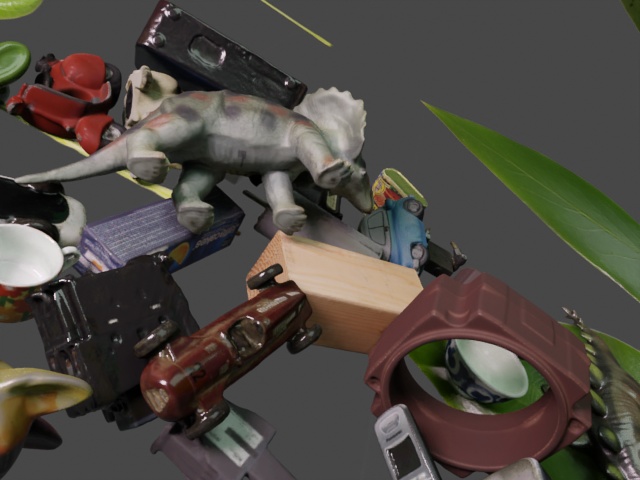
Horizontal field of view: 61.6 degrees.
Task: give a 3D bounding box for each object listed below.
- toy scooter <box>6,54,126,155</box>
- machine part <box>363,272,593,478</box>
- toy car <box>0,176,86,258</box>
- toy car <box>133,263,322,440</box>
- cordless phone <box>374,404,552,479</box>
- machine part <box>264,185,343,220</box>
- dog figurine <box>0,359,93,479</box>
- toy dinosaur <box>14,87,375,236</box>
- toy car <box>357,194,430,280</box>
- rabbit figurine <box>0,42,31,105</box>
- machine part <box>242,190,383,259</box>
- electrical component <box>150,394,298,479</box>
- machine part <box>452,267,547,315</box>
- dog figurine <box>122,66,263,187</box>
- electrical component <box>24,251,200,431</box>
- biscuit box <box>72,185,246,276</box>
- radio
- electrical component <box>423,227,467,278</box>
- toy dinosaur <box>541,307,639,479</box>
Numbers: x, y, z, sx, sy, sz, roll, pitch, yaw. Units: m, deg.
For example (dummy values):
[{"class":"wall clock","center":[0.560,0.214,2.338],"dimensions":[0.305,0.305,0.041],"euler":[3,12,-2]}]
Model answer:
[{"class":"toy scooter","center":[-0.319,-0.179,0.678],"dimensions":[0.135,0.075,0.184],"euler":[8,46,-37]},{"class":"machine part","center":[0.165,0.152,0.579],"dimensions":[0.201,0.201,0.087],"euler":[36,35,0]},{"class":"toy car","center":[-0.324,-0.033,0.496],"dimensions":[0.201,0.056,0.073],"euler":[13,45,-31]},{"class":"toy car","center":[-0.067,0.085,0.470],"dimensions":[0.202,0.053,0.089],"euler":[-29,83,-50]},{"class":"cordless phone","center":[0.133,0.224,0.504],"dimensions":[0.088,0.146,0.184],"euler":[17,37,-43]},{"class":"machine part","center":[-0.023,-0.083,0.871],"dimensions":[0.139,0.039,0.084],"euler":[26,41,-19]},{"class":"dog figurine","center":[-0.267,0.069,0.371],"dimensions":[0.219,0.108,0.192],"euler":[29,29,-19]},{"class":"toy dinosaur","center":[-0.097,-0.109,0.605],"dimensions":[0.405,0.131,0.192],"euler":[8,41,-19]},{"class":"toy car","center":[0.106,0.006,0.829],"dimensions":[0.103,0.109,0.162],"euler":[6,48,-4]},{"class":"rabbit figurine","center":[-0.420,-0.196,0.596],"dimensions":[0.159,0.121,0.170],"euler":[-1,65,-54]},{"class":"machine part","center":[-0.002,-0.002,0.744],"dimensions":[0.243,0.079,0.079],"euler":[31,32,-7]},{"class":"electrical component","center":[-0.073,0.183,0.455],"dimensions":[0.119,0.047,0.075],"euler":[39,32,4]},{"class":"machine part","center":[0.263,0.109,0.795],"dimensions":[0.179,0.056,0.179],"euler":[39,-4,3]},{"class":"dog figurine","center":[-0.160,-0.154,0.731],"dimensions":[0.190,0.121,0.172],"euler":[1,60,-33]},{"class":"electrical component","center":[-0.162,0.086,0.453],"dimensions":[0.115,0.058,0.134],"euler":[-21,85,-50]},{"class":"biscuit box","center":[-0.169,-0.004,0.600],"dimensions":[0.063,0.059,0.202],"euler":[41,32,12]},{"class":"radio","center":[-0.137,-0.224,0.744],"dimensions":[0.229,0.073,0.131],"euler":[26,-7,-14]},{"class":"electrical component","center":[0.205,0.024,0.937],"dimensions":[0.102,0.045,0.078],"euler":[32,30,-6]},{"class":"toy dinosaur","center":[0.449,0.253,0.817],"dimensions":[0.199,0.105,0.471],"euler":[34,27,3]}]
